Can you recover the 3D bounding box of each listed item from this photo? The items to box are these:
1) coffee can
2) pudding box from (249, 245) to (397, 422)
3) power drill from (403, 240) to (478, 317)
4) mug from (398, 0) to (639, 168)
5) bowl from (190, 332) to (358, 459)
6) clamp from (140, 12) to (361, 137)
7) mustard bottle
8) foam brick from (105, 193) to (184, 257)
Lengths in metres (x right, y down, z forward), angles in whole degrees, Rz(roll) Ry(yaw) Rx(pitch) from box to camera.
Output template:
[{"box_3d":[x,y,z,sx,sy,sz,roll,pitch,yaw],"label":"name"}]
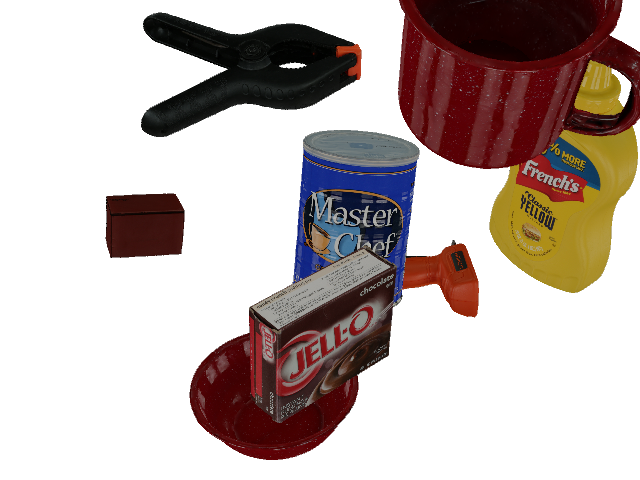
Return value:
[{"box_3d":[0.030,-0.019,0.957,0.103,0.140,0.103,4,19,-2],"label":"coffee can"},{"box_3d":[0.002,0.066,0.765,0.113,0.090,0.039,-29,49,-33],"label":"pudding box"},{"box_3d":[0.084,0.055,1.227,0.187,0.057,0.184,-1,28,-1],"label":"power drill"},{"box_3d":[0.088,-0.081,0.468,0.117,0.093,0.081,24,-28,13],"label":"mug"},{"box_3d":[-0.042,0.157,1.027,0.162,0.055,0.162,-3,37,2],"label":"bowl"},{"box_3d":[-0.058,-0.137,0.809,0.171,0.120,0.039,-9,-31,-10],"label":"clamp"},{"box_3d":[0.181,-0.055,0.780,0.058,0.192,0.096,-28,53,-29],"label":"mustard bottle"},{"box_3d":[-0.188,-0.017,1.138,0.078,0.051,0.053,-3,24,-16],"label":"foam brick"}]
